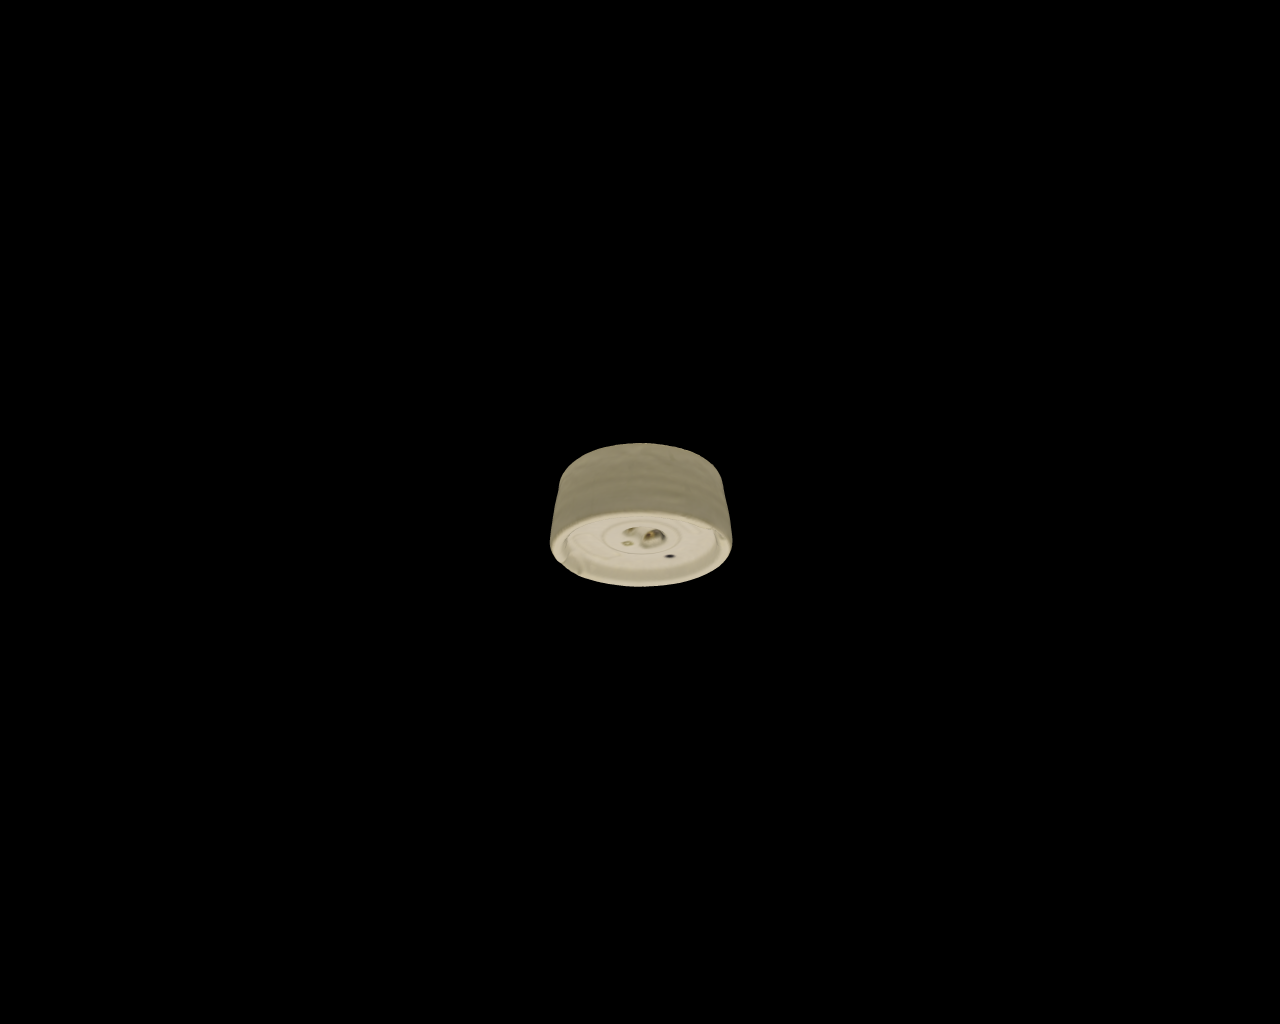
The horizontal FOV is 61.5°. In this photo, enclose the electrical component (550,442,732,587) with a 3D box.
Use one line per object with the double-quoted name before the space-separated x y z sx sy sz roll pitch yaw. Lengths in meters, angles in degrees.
"electrical component" 0.001 -0.003 0.650 0.108 0.060 0.108 0 -27 0
